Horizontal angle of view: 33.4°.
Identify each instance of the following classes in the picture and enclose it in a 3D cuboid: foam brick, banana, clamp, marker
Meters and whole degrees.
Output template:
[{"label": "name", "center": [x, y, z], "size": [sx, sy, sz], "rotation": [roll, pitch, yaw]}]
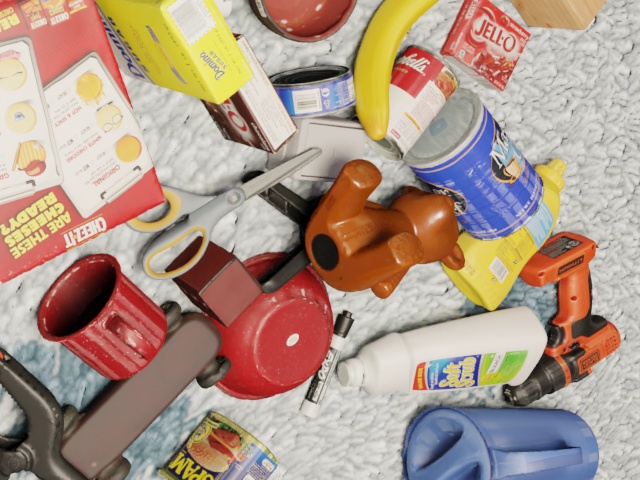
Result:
[{"label": "foam brick", "center": [-0.102, 0.039, 1.016], "size": [0.051, 0.078, 0.053], "rotation": [-46, 123, -13]}, {"label": "banana", "center": [0.072, -0.191, 1.067], "size": [0.197, 0.070, 0.037], "rotation": [-63, 147, -16]}, {"label": "clamp", "center": [-0.007, 0.001, 1.077], "size": [0.171, 0.039, 0.120], "rotation": [10, 80, -37]}, {"label": "clamp", "center": [-0.258, 0.194, 0.952], "size": [0.164, 0.036, 0.210], "rotation": [-5, 104, -2]}, {"label": "marker", "center": [0.009, 0.134, 1.157], "size": [0.020, 0.020, 0.121], "rotation": [21, 91, -37]}]

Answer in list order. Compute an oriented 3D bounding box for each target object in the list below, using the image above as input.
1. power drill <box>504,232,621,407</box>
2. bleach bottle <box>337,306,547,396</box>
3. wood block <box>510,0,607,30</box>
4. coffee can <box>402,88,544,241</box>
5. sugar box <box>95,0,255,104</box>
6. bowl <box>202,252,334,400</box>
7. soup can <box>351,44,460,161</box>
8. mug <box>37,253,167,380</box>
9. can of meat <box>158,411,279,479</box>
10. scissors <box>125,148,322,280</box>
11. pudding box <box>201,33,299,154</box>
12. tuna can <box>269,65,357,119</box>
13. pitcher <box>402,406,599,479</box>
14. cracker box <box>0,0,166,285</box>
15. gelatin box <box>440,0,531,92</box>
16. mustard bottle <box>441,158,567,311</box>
[{"label": "power drill", "center": [0.289, 0.098, 1.318], "size": [0.184, 0.057, 0.187], "rotation": [-28, 120, -26]}, {"label": "bleach bottle", "center": [0.132, 0.137, 1.208], "size": [0.250, 0.068, 0.103], "rotation": [-7, 140, -28]}, {"label": "wood block", "center": [0.224, -0.326, 1.124], "size": [0.090, 0.090, 0.206], "rotation": [-53, 125, -11]}, {"label": "coffee can", "center": [0.163, -0.080, 1.147], "size": [0.102, 0.103, 0.140], "rotation": [-53, 126, -10]}, {"label": "sugar box", "center": [-0.132, -0.169, 0.871], "size": [0.048, 0.176, 0.093], "rotation": [-42, 123, -20]}, {"label": "bowl", "center": [-0.042, 0.096, 1.089], "size": [0.161, 0.055, 0.162], "rotation": [-11, 109, -32]}, {"label": "soup can", "center": [0.087, -0.141, 1.099], "size": [0.102, 0.069, 0.068], "rotation": [-52, 126, -10]}, {"label": "mug", "center": [-0.184, 0.075, 0.950], "size": [0.093, 0.117, 0.081], "rotation": [-53, 131, -15]}, {"label": "can of meat", "center": [-0.099, 0.226, 1.060], "size": [0.084, 0.102, 0.057], "rotation": [-49, 126, -15]}, {"label": "scissors", "center": [-0.100, -0.048, 0.998], "size": [0.201, 0.016, 0.096], "rotation": [-45, 100, -7]}, {"label": "pudding box", "center": [-0.079, -0.137, 0.971], "size": [0.039, 0.090, 0.113], "rotation": [-44, 124, -17]}, {"label": "tuna can", "center": [-0.009, -0.142, 1.020], "size": [0.086, 0.086, 0.034], "rotation": [-19, 112, -29]}, {"label": "pitcher", "center": [0.231, 0.259, 1.264], "size": [0.242, 0.149, 0.145], "rotation": [4, 120, -42]}, {"label": "cracker box", "center": [-0.242, -0.097, 0.883], "size": [0.164, 0.072, 0.213], "rotation": [-29, 119, -24]}, {"label": "gelatin box", "center": [0.181, -0.214, 1.164], "size": [0.089, 0.030, 0.073], "rotation": [28, 87, -37]}, {"label": "mustard bottle", "center": [0.225, -0.018, 1.235], "size": [0.191, 0.058, 0.096], "rotation": [-51, 126, -11]}]
